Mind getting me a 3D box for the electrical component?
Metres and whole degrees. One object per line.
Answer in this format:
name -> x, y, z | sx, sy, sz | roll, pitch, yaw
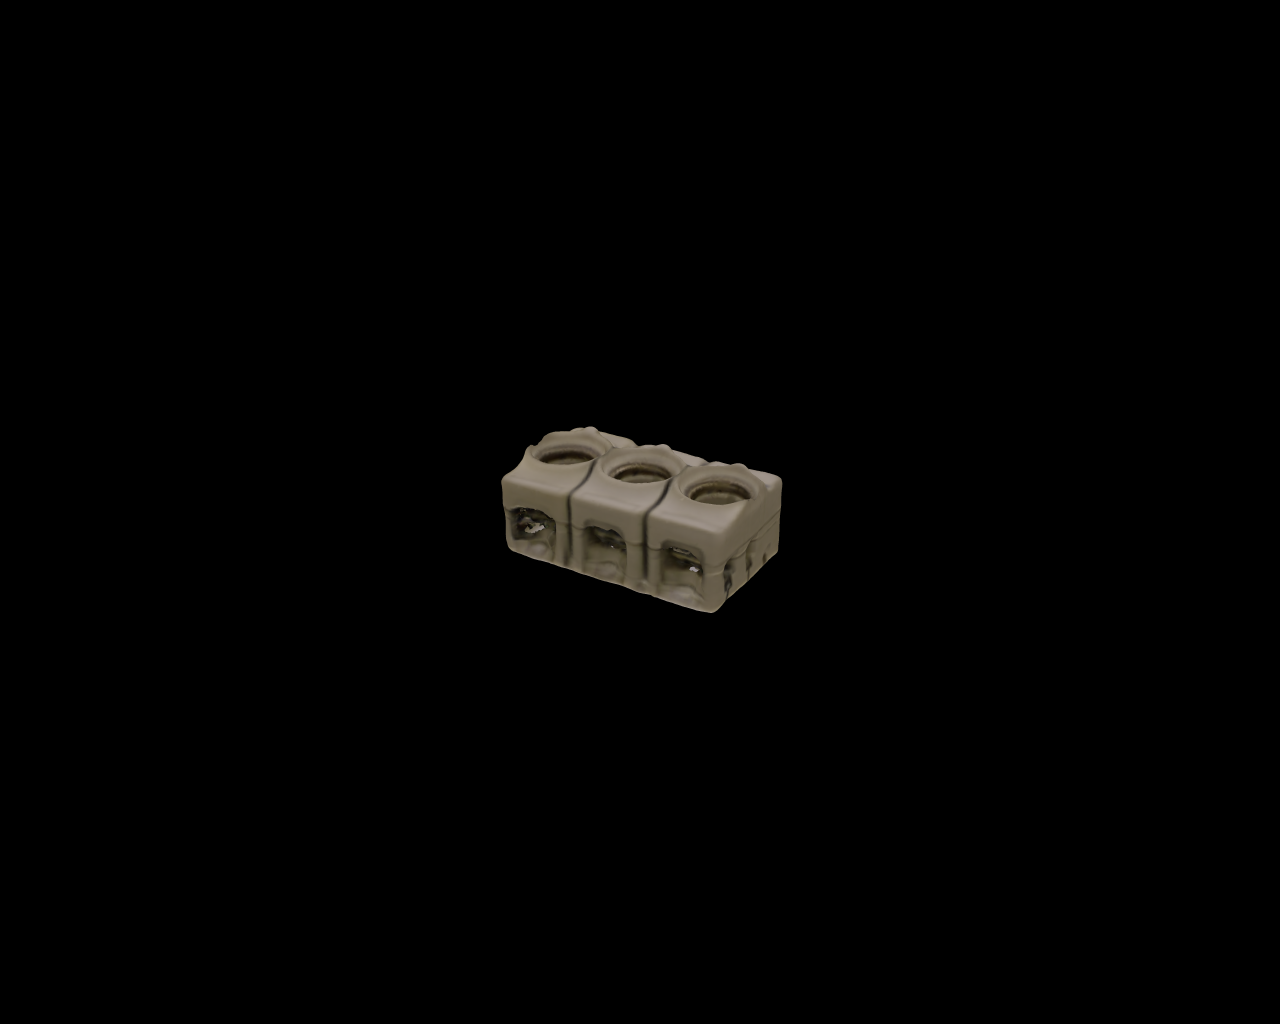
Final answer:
electrical component -> 0.001, -0.003, 0.650 | 0.150, 0.061, 0.090 | 16, 32, 27
